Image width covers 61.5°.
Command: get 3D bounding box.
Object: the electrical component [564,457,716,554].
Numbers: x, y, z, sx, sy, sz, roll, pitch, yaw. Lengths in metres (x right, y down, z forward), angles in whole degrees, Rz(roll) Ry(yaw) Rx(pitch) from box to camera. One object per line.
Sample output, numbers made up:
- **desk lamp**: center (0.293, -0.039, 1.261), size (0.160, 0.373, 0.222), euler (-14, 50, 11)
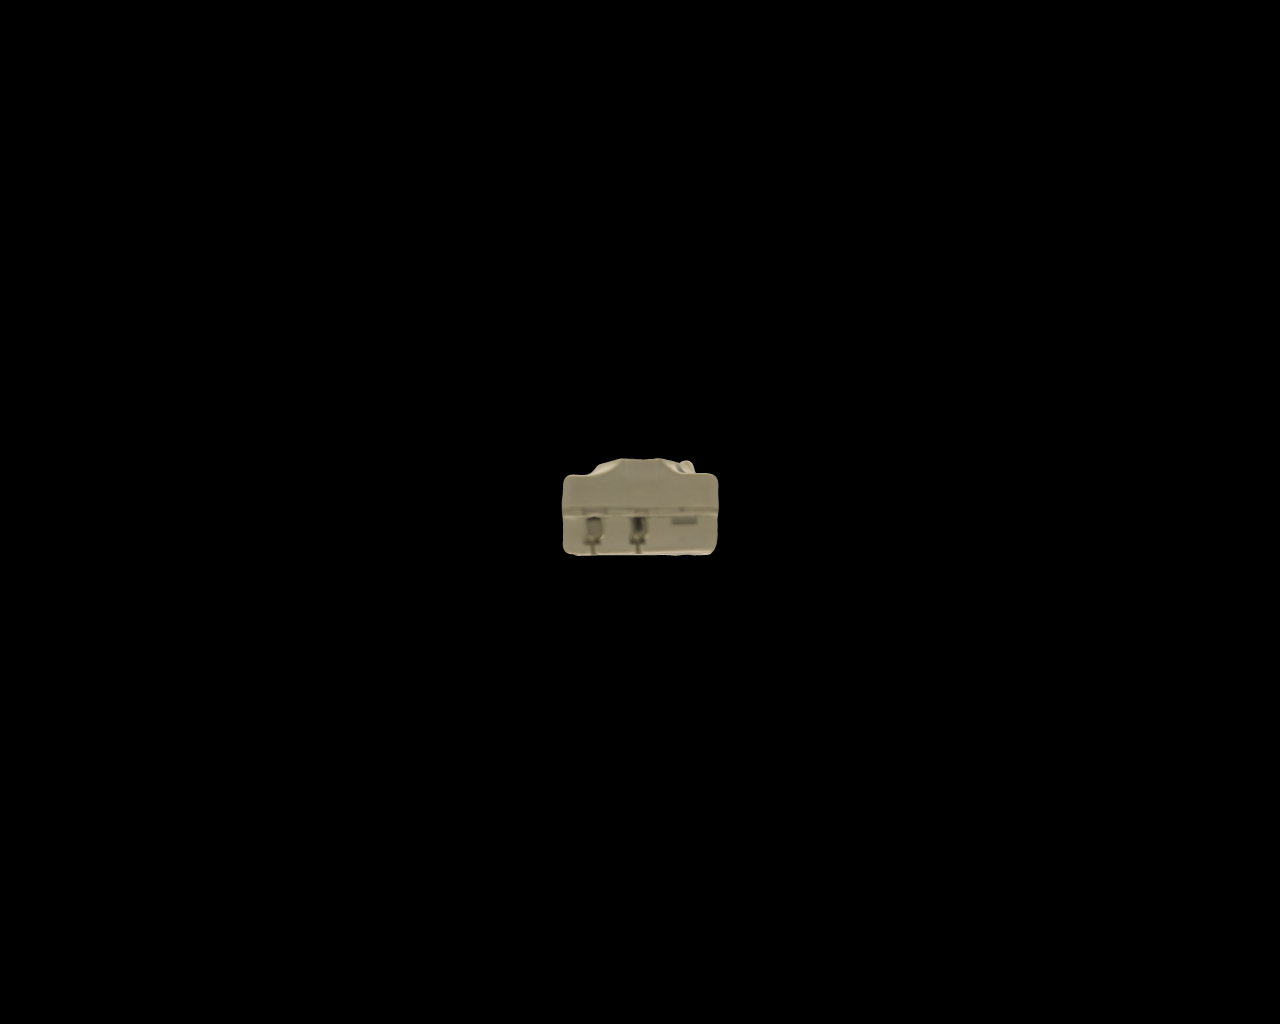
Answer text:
- **electrical component**: center (0.001, -0.003, 0.650), size (0.089, 0.055, 0.050), euler (0, -4, 2)
